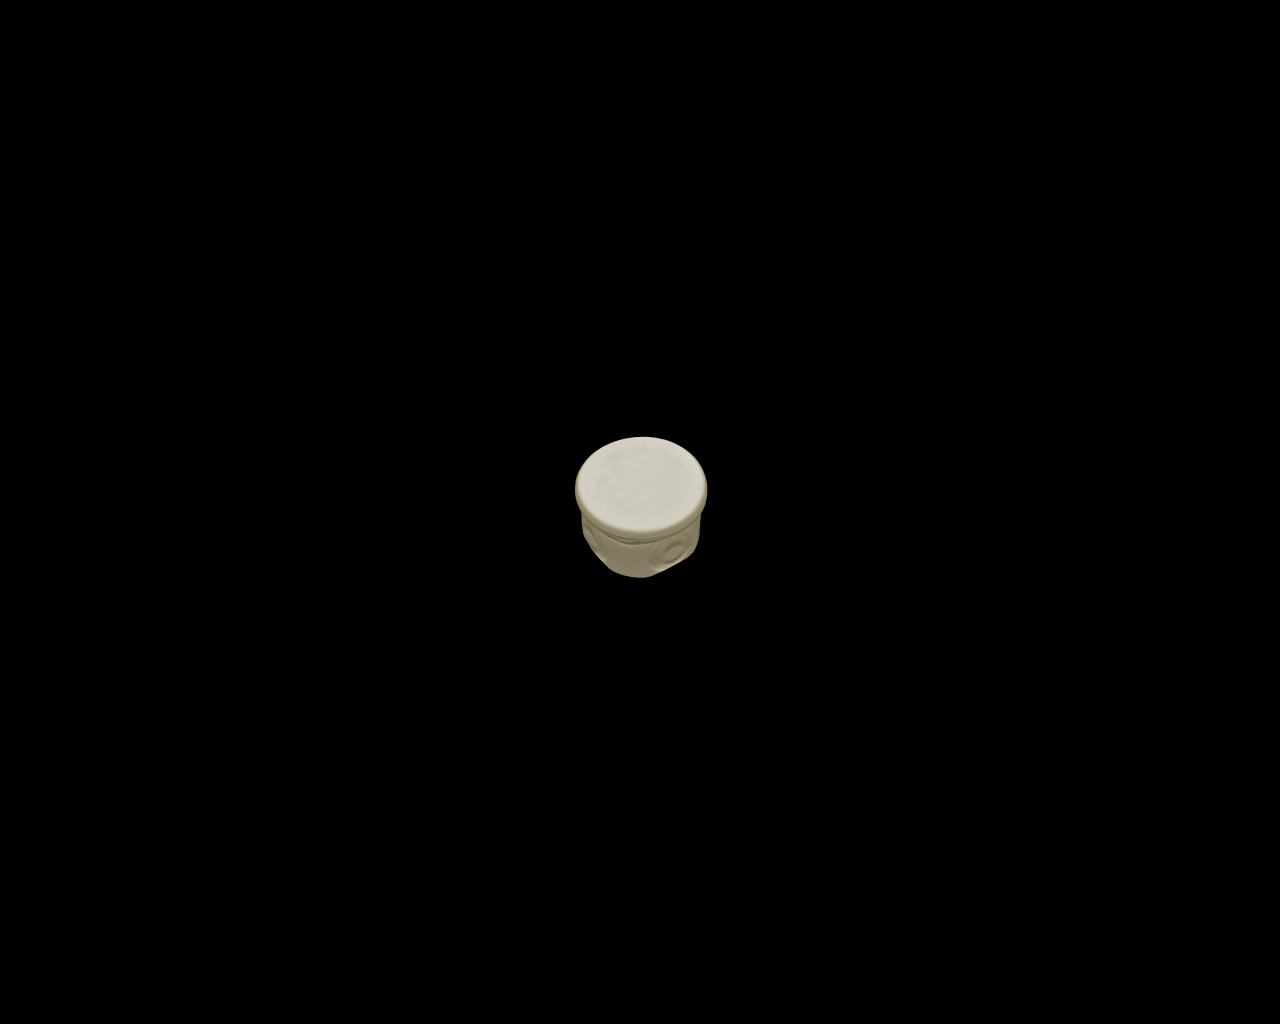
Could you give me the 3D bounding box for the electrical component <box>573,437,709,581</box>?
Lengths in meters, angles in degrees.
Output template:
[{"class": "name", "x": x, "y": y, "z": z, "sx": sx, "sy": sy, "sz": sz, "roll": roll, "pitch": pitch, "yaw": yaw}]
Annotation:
[{"class": "electrical component", "x": 0.001, "y": -0.003, "z": 0.650, "sx": 0.080, "sy": 0.080, "sz": 0.050, "roll": 0, "pitch": -40, "yaw": 0}]
